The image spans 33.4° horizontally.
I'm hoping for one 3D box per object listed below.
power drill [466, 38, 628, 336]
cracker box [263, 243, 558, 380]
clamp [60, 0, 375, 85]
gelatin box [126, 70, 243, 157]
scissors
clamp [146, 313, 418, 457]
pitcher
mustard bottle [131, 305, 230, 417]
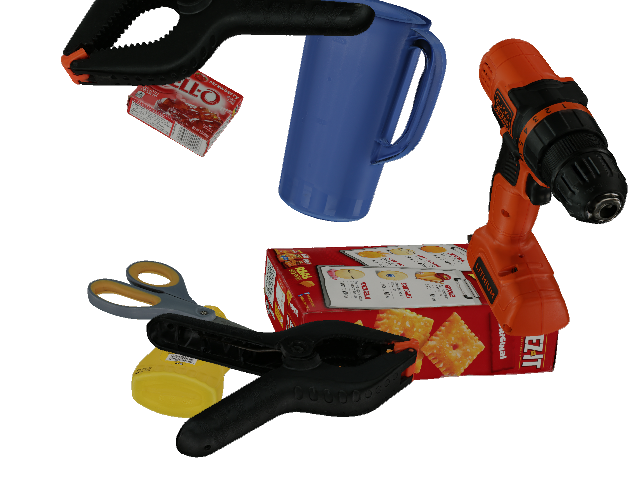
[{"bbox_3d":[0.154,-0.023,0.749,0.057,0.188,0.184,-6,40,-9],"label":"power drill"},{"bbox_3d":[0.070,0.059,0.905,0.213,0.072,0.164,-1,17,-13],"label":"cracker box"},{"bbox_3d":[-0.078,-0.161,0.740,0.210,0.165,0.036,-36,-19,-7],"label":"clamp"},{"bbox_3d":[-0.131,-0.132,1.032,0.089,0.073,0.030,31,-38,2],"label":"gelatin box"},{"bbox_3d":[-0.105,0.057,0.947,0.202,0.016,0.096,12,29,7],"label":"scissors"},{"bbox_3d":[-0.019,0.085,0.648,0.171,0.039,0.120,0,37,-9],"label":"clamp"},{"bbox_3d":[0.038,-0.144,1.183,0.145,0.243,0.149,10,20,-10],"label":"pitcher"},{"bbox_3d":[-0.143,0.126,1.216,0.096,0.058,0.191,7,25,6],"label":"mustard bottle"}]
